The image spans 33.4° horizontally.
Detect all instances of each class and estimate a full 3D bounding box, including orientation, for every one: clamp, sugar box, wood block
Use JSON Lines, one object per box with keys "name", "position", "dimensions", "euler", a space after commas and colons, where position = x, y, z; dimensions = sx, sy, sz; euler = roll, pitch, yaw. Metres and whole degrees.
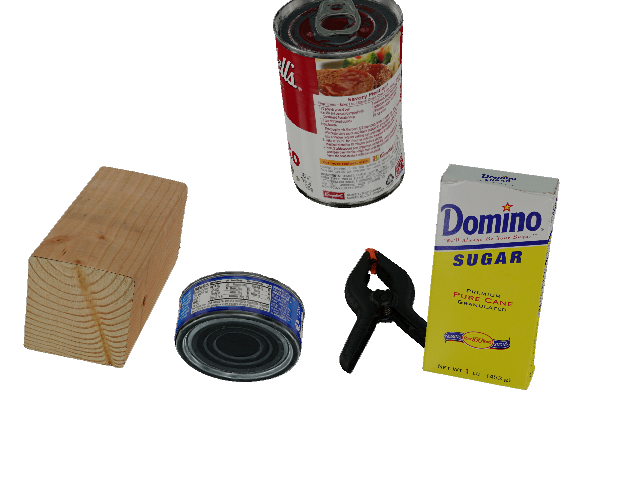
{"name": "clamp", "position": [0.081, 0.078, 1.187], "dimensions": [0.120, 0.171, 0.039], "euler": [4, -43, -4]}
{"name": "sugar box", "position": [0.139, 0.031, 0.884], "dimensions": [0.093, 0.176, 0.048], "euler": [8, 25, 15]}
{"name": "wood block", "position": [-0.190, 0.017, 0.971], "dimensions": [0.090, 0.091, 0.206], "euler": [12, 25, 0]}

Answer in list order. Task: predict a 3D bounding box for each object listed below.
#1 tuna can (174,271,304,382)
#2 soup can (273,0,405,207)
{"name": "tuna can", "position": [-0.054, 0.059, 0.712], "dimensions": [0.086, 0.033, 0.086], "euler": [2, -39, 1]}
{"name": "soup can", "position": [0.013, -0.077, 0.586], "dimensions": [0.068, 0.102, 0.068], "euler": [-3, 42, 3]}
